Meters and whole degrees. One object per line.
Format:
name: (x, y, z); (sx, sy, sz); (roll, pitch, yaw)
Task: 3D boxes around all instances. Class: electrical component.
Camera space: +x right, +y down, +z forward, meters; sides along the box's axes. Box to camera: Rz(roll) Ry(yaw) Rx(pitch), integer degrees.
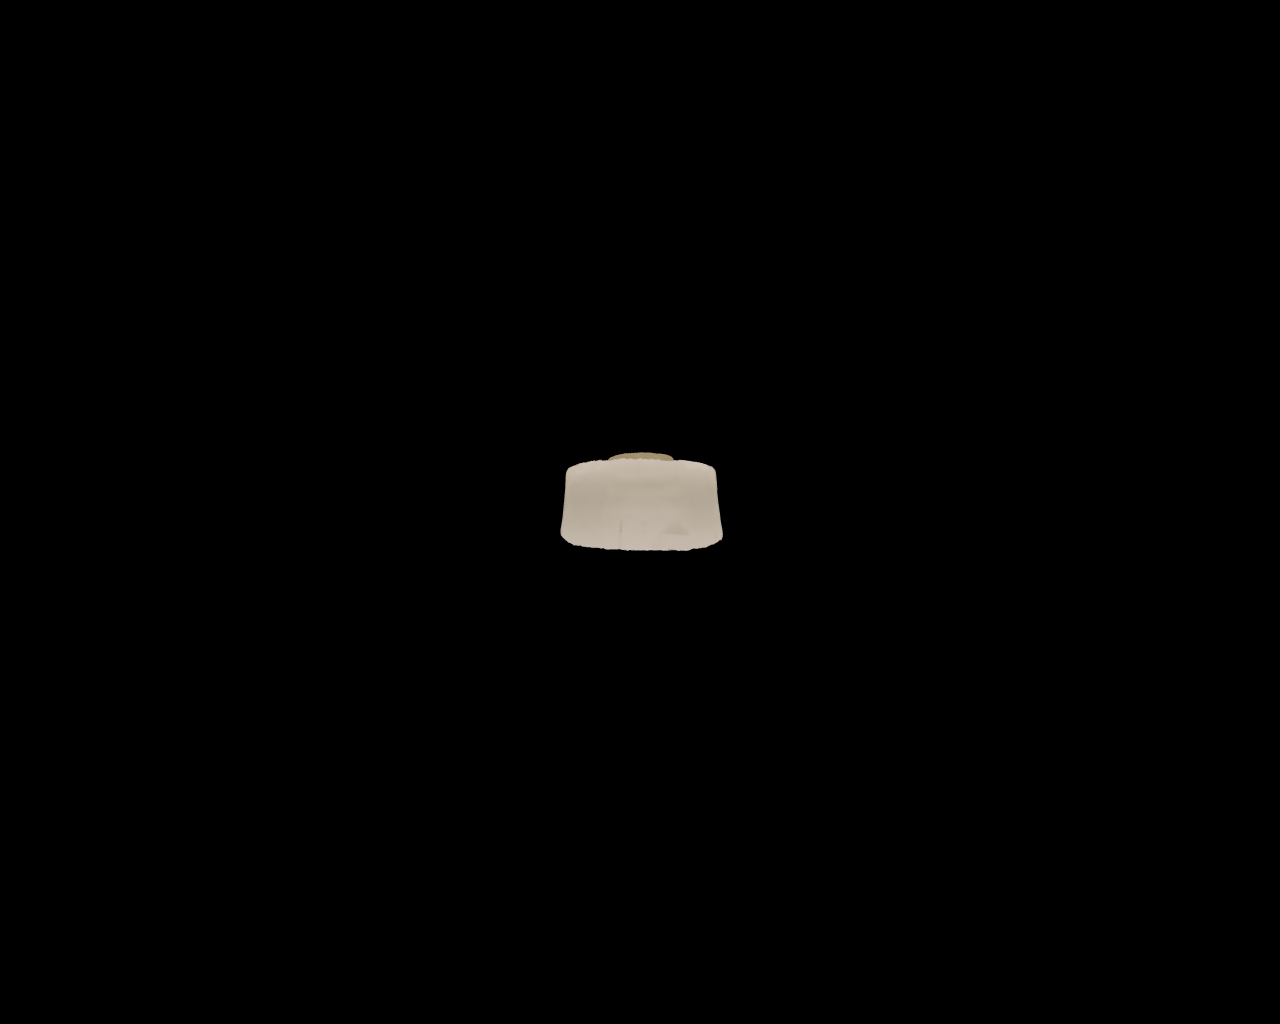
electrical component: (0.001, -0.003, 0.650); (0.099, 0.064, 0.099); (0, -5, 0)
